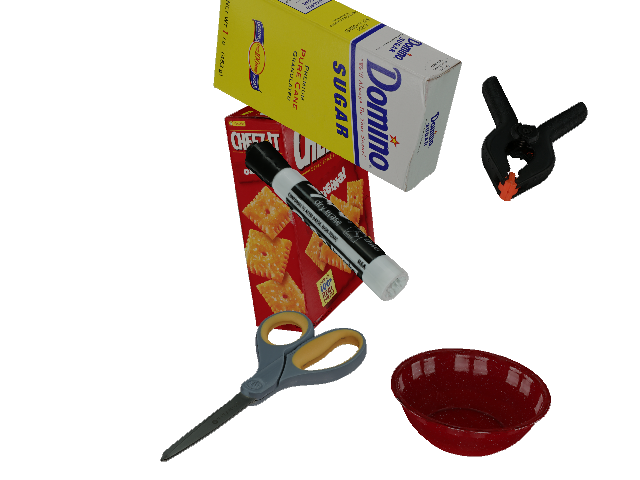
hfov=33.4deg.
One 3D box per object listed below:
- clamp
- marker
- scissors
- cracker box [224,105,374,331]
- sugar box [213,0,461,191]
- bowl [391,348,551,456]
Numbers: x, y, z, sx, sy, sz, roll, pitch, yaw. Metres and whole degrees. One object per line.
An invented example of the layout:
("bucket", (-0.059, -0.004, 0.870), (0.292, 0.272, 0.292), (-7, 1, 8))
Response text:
("clamp", (0.213, -0.116, 1.168), (0.120, 0.039, 0.171), (21, 49, 17))
("marker", (0.000, -0.014, 0.562), (0.121, 0.020, 0.020), (44, 25, 29))
("scissors", (-0.055, 0.101, 0.807), (0.201, 0.016, 0.096), (-19, 37, -32))
("cracker box", (-0.011, -0.040, 1.057), (0.072, 0.214, 0.164), (5, 23, 27))
("sugar box", (0.006, -0.115, 0.743), (0.176, 0.093, 0.048), (32, 45, 25))
("bowl", (0.151, 0.172, 1.091), (0.162, 0.055, 0.162), (2, 24, -1))
